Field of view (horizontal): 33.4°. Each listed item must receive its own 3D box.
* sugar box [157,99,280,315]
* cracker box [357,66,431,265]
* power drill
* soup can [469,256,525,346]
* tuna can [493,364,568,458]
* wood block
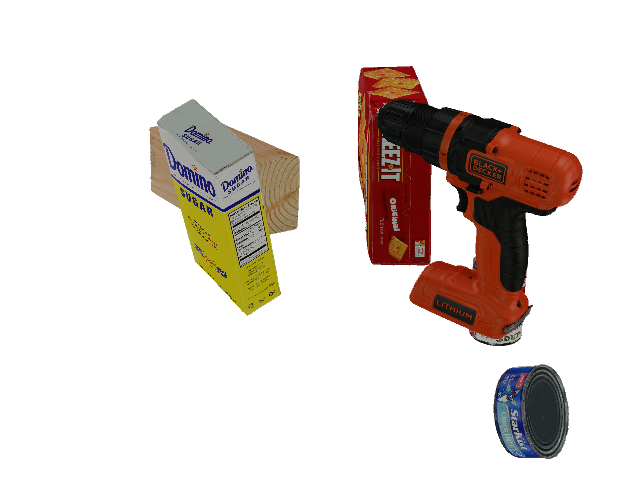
[{"bbox_3d":[-0.085,-0.025,0.916,0.048,0.176,0.093,-34,51,-19],"label":"sugar box"},{"bbox_3d":[0.080,-0.088,1.177,0.072,0.164,0.213,-2,23,1],"label":"cracker box"},{"bbox_3d":[0.123,-0.020,0.918,0.185,0.188,0.057,25,40,30],"label":"power drill"},{"bbox_3d":[0.223,0.073,1.346,0.068,0.102,0.068,0,23,0],"label":"soup can"},{"bbox_3d":[0.195,0.158,0.987,0.034,0.086,0.085,-9,-6,39],"label":"tuna can"},{"bbox_3d":[-0.119,-0.077,1.285,0.090,0.090,0.206,-12,25,-33],"label":"wood block"}]
